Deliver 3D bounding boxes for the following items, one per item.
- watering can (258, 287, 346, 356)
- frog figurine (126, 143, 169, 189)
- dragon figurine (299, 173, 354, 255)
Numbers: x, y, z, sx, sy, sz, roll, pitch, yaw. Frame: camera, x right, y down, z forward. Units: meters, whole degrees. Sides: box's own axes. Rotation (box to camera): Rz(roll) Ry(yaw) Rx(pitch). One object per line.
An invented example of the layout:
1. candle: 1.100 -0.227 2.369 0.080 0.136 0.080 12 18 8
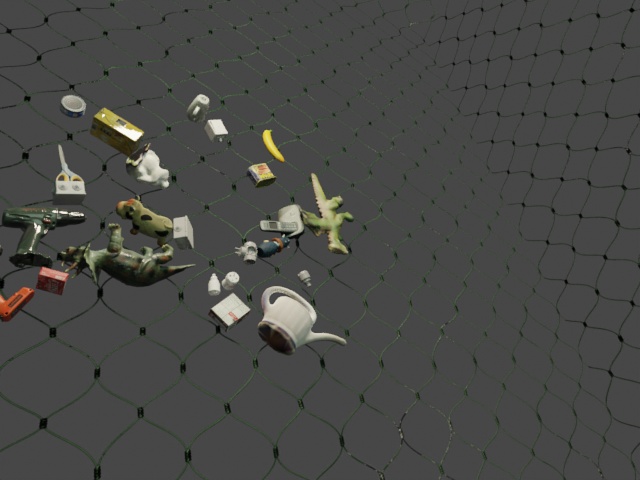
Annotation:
1. watering can: -0.075 0.309 1.787 0.348 0.102 0.229 40 44 0
2. frog figurine: -0.626 -0.254 1.893 0.141 0.122 0.156 -93 157 -47
3. dragon figurine: 0.006 -0.107 2.125 0.244 0.120 0.415 -7 60 -57
